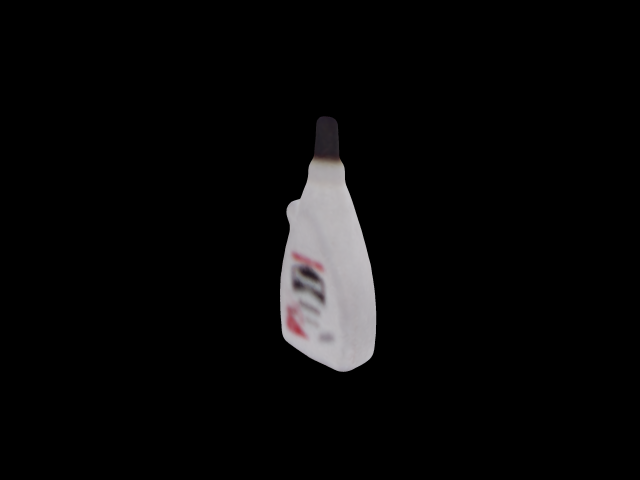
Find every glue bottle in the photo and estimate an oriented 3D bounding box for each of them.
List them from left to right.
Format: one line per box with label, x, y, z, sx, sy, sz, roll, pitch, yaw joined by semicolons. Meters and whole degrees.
glue bottle;0.004;0.001;0.400;0.077;0.173;0.037;18;26;41
